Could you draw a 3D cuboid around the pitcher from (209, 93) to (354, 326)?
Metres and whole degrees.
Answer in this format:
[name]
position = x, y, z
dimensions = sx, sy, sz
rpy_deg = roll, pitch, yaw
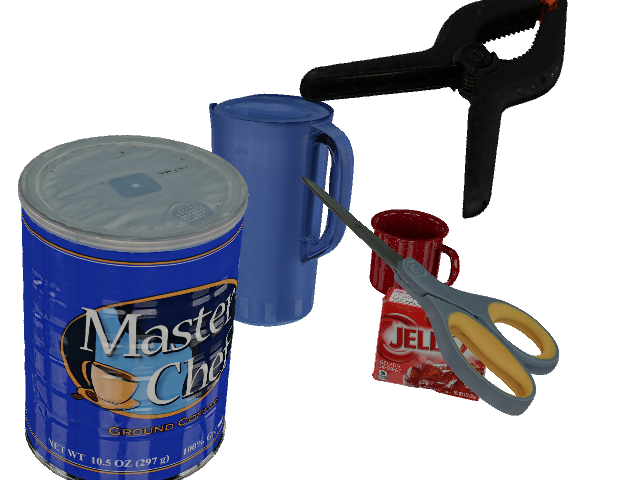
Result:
[pitcher]
position = -0.048, -0.032, 1.163
dimensions = 0.145, 0.243, 0.149
rpy_deg = -1, 20, -8

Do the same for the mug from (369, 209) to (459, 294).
[mug]
position = 0.113, 0.021, 1.272
dimensions = 0.117, 0.081, 0.093
rpy_deg = 19, 28, 28

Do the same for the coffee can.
[coffee can]
position = -0.092, 0.034, 0.516
dimensions = 0.102, 0.140, 0.103
rpy_deg = 6, 30, -3

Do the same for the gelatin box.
[gelatin box]
position = 0.090, 0.083, 0.853
dimensions = 0.089, 0.073, 0.030
rpy_deg = 11, 24, 12

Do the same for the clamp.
[clamp]
position = 0.114, -0.112, 0.763
dimensions = 0.209, 0.165, 0.036
rpy_deg = -33, -27, -21

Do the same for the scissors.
[scissors]
position = 0.075, 0.025, 0.668
dimensions = 0.096, 0.016, 0.202
rpy_deg = -6, 48, -42
